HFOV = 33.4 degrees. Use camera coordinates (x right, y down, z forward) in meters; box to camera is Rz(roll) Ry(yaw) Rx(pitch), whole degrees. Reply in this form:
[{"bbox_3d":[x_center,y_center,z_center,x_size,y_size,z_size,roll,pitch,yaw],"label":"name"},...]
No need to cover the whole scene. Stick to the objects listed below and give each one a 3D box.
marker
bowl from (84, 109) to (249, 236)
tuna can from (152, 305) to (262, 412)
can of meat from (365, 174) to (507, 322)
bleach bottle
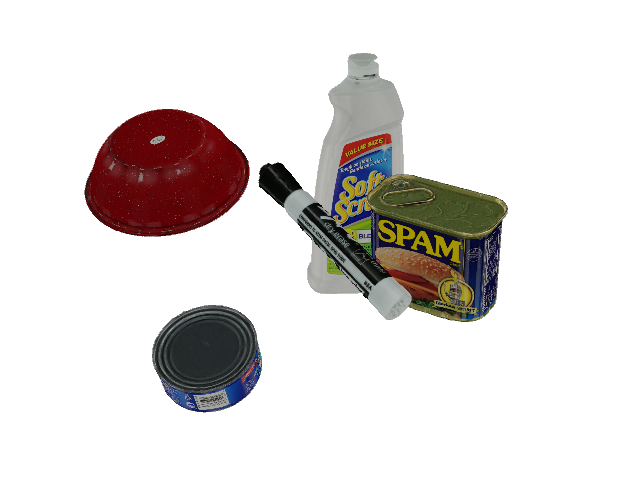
[{"bbox_3d":[0.005,-0.003,0.596,0.121,0.020,0.020,46,25,27],"label":"marker"},{"bbox_3d":[-0.151,-0.077,1.020,0.162,0.055,0.162,-4,44,3],"label":"bowl"},{"bbox_3d":[-0.091,0.096,0.865,0.086,0.086,0.034,0,-42,10],"label":"tuna can"},{"bbox_3d":[0.086,0.007,0.804,0.102,0.084,0.057,17,38,27],"label":"can of meat"},{"bbox_3d":[0.035,-0.069,1.115,0.102,0.251,0.068,-2,25,-3],"label":"bleach bottle"}]
